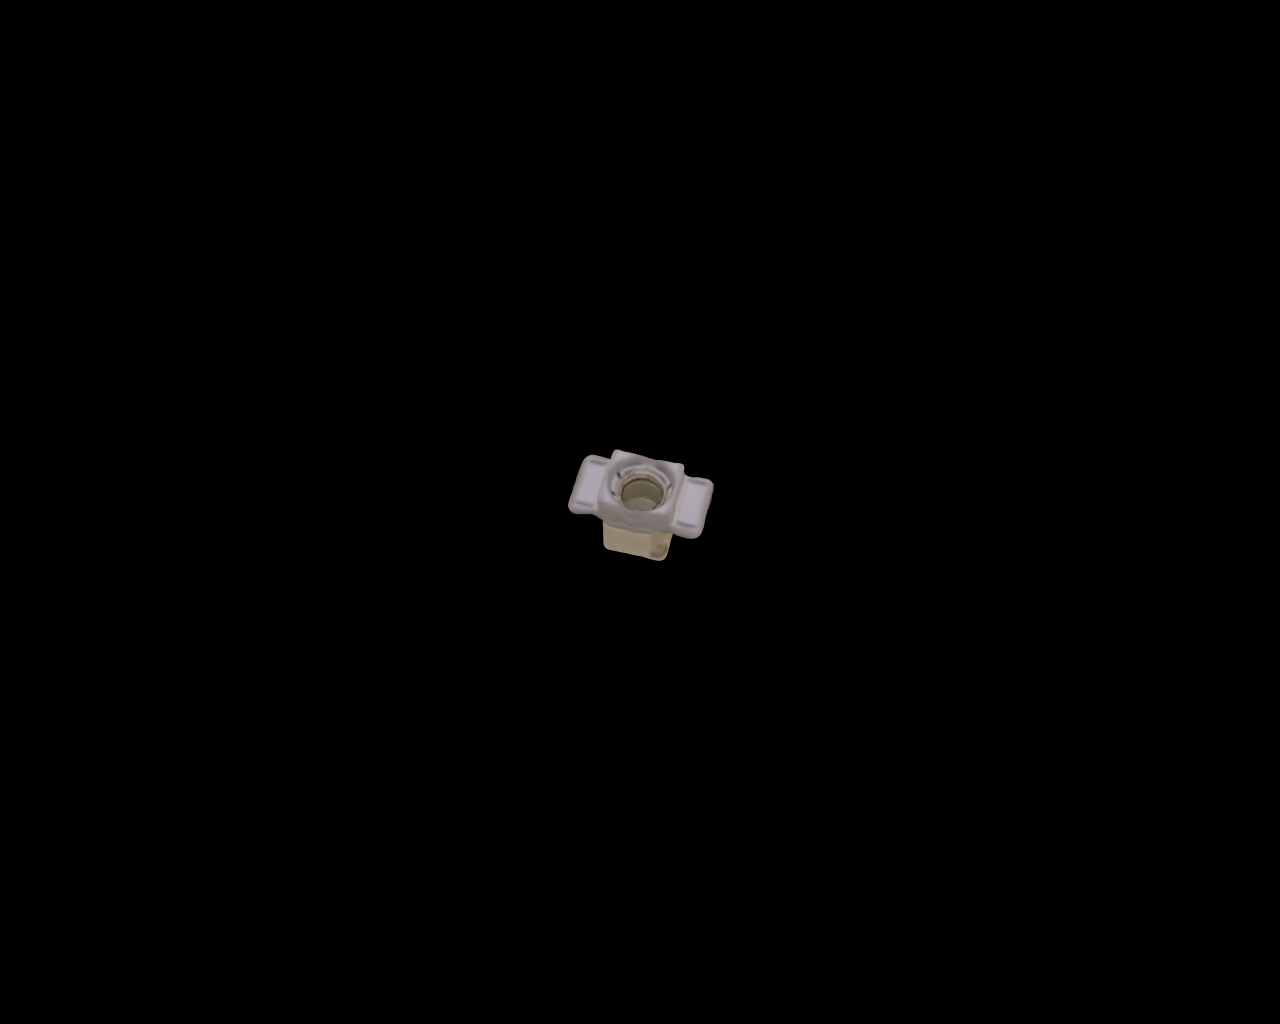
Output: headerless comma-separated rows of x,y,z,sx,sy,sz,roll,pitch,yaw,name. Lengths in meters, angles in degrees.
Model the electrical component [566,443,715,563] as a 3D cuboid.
0.001,-0.003,0.650,0.081,0.042,0.063,14,-32,9,electrical component
